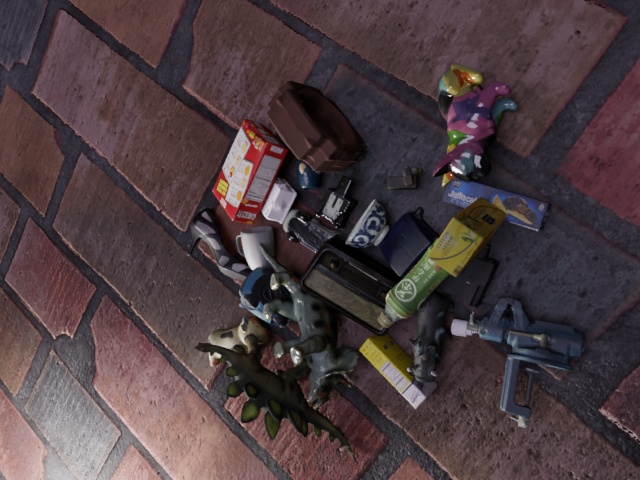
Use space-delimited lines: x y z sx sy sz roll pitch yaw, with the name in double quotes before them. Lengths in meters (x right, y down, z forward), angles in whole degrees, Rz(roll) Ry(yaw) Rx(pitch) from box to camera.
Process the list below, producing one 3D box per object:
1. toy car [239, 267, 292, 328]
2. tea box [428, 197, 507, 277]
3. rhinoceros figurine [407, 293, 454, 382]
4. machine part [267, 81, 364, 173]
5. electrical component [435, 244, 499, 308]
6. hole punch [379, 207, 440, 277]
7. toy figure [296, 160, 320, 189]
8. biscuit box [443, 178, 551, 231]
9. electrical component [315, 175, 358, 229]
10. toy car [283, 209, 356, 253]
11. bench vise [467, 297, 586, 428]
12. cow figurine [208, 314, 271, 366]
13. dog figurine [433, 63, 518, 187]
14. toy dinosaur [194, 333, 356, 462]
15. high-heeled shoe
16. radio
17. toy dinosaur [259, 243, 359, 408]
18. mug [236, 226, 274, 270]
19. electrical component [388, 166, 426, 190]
"toy car" -0.136 0.150 1.357 0.161 0.109 0.103 41 150 -14
"tea box" 0.280 -0.010 1.012 0.068 0.169 0.098 38 121 18
"rhinoceros figurine" 0.237 0.208 1.152 0.073 0.112 0.190 6 89 26
"machine part" -0.009 -0.247 1.197 0.087 0.201 0.201 -40 75 28
"electrical component" 0.306 0.061 1.132 0.115 0.058 0.134 23 105 23
"hole punch" 0.193 0.011 1.174 0.116 0.092 0.142 46 117 22
"toy figure" -0.031 -0.199 1.293 0.058 0.064 0.154 -5 88 -5
"biscuit box" 0.356 -0.077 1.090 0.203 0.063 0.059 21 102 26
"electrical component" 0.046 -0.094 1.267 0.075 0.047 0.119 29 107 23
"toy car" -0.003 -0.004 1.297 0.202 0.056 0.073 33 108 20
"bench vise" 0.391 0.238 1.053 0.224 0.128 0.240 10 81 9
"cow figurine" -0.214 0.261 1.422 0.195 0.085 0.127 -11 95 30
"dog figurine" 0.277 -0.216 1.064 0.192 0.108 0.219 35 93 27
"toy dinosaur" -0.099 0.377 1.302 0.471 0.199 0.105 31 124 -11
"high-heeled shoe" -0.242 0.014 1.439 0.249 0.086 0.145 22 74 8
"radio" 0.080 0.101 1.217 0.230 0.073 0.131 30 108 4
"toy dinosaur" -0.023 0.185 1.281 0.131 0.192 0.405 -35 60 47
"mug" -0.166 0.024 1.376 0.110 0.081 0.107 -3 102 24
"electrical component" 0.186 -0.132 1.162 0.078 0.102 0.045 2 91 19
